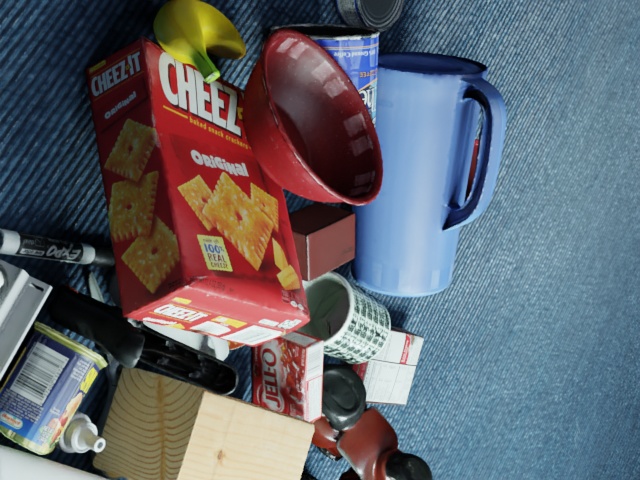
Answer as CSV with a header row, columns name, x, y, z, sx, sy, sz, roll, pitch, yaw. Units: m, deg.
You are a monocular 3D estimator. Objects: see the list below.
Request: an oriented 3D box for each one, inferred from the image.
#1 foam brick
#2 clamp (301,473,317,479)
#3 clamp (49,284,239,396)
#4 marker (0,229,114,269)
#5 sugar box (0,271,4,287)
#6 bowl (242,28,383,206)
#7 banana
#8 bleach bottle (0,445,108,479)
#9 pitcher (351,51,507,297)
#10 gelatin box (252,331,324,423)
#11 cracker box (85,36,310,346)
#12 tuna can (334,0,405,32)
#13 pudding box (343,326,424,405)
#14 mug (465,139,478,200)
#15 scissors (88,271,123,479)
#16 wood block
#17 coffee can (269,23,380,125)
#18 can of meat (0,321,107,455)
name,x,y,z,sx,sy,sz,roll,pitch,yaw
foam brick,-0.007,0.001,1.080,0.078,0.051,0.053,-25,123,-45
clamp,-0.040,0.281,1.147,0.209,0.036,0.164,28,80,-55
clamp,-0.154,0.070,0.802,0.039,0.172,0.120,-65,149,-10
marker,-0.207,0.008,0.844,0.120,0.020,0.020,12,92,-54
sugar box,-0.294,0.067,0.687,0.176,0.093,0.048,-51,138,-28
bowl,-0.015,-0.092,0.891,0.162,0.055,0.162,37,39,-38
banana,-0.098,-0.164,0.860,0.069,0.037,0.197,57,12,-12
bleach bottle,-0.216,0.219,0.858,0.250,0.103,0.068,40,38,-59
pitcher,0.100,-0.066,1.088,0.149,0.145,0.243,-88,-178,-71
gelatin box,-0.034,0.135,1.073,0.030,0.073,0.089,-20,118,-48
cracker box,-0.093,-0.034,0.848,0.164,0.072,0.214,22,50,-54
tuna can,0.051,-0.256,1.079,0.085,0.034,0.086,-23,120,-47
pudding box,0.071,0.145,1.246,0.113,0.039,0.090,16,89,-52
mug,0.132,-0.073,1.211,0.117,0.082,0.093,-21,119,-48
scissors,-0.184,0.129,0.918,0.096,0.016,0.201,-54,139,-33
wood block,-0.098,0.185,0.971,0.205,0.090,0.091,34,70,-58
coffee can,0.003,-0.128,1.002,0.102,0.103,0.140,-20,117,-48
can of meat,-0.210,0.115,0.817,0.084,0.057,0.102,-62,-178,-14
